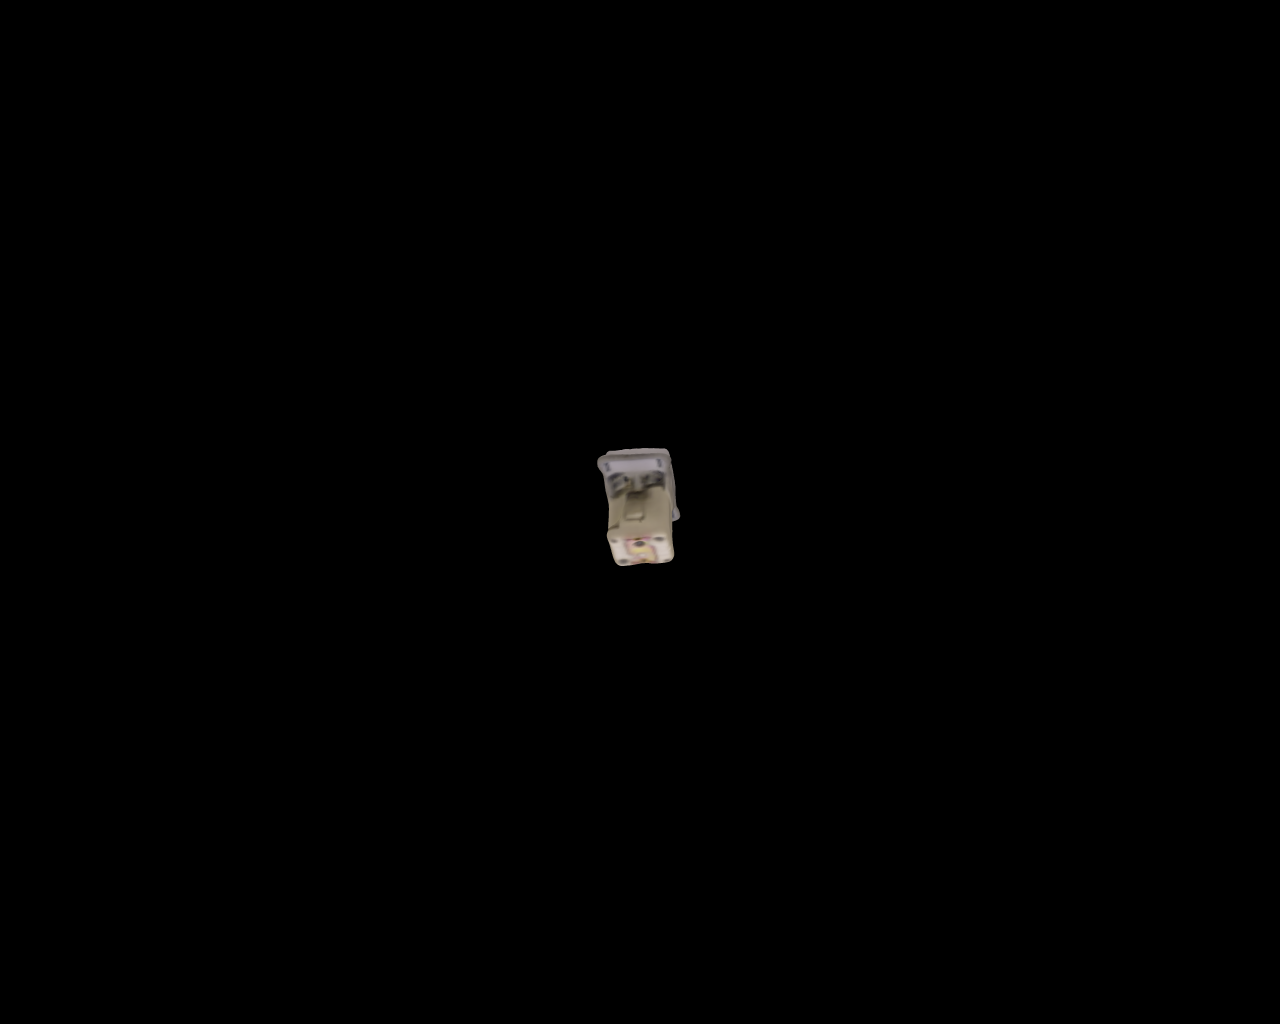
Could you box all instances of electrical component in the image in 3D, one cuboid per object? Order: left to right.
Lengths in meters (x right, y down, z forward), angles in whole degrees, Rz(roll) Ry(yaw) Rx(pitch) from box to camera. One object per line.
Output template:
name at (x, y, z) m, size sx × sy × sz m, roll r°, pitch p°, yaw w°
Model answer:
electrical component at (0.001, -0.003, 0.650) m, size 0.042 × 0.064 × 0.081 m, roll -4°, pitch -29°, yaw 7°
